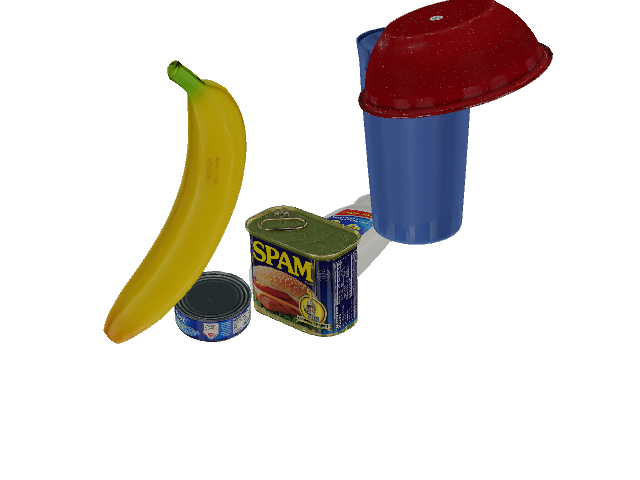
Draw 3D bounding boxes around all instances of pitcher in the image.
[{"bbox_3d":[0.119,-0.127,1.249,0.149,0.243,0.145,-5,25,-5],"label":"pitcher"}]

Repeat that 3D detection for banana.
[{"bbox_3d":[-0.086,-0.021,0.669,0.069,0.198,0.037,3,29,-28],"label":"banana"}]

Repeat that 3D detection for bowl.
[{"bbox_3d":[0.102,-0.156,0.864,0.162,0.055,0.162,-15,24,7],"label":"bowl"}]

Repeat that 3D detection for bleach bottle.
[{"bbox_3d":[0.022,0.003,1.329,0.103,0.068,0.250,16,36,27],"label":"bleach bottle"}]

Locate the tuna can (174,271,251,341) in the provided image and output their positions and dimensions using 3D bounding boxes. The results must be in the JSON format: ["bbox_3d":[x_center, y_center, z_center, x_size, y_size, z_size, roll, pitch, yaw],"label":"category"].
[{"bbox_3d":[-0.119,0.073,1.176,0.086,0.034,0.086,1,36,-1],"label":"tuna can"}]

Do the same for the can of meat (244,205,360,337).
[{"bbox_3d":[-0.015,0.027,0.918,0.102,0.084,0.057,21,35,36],"label":"can of meat"}]
